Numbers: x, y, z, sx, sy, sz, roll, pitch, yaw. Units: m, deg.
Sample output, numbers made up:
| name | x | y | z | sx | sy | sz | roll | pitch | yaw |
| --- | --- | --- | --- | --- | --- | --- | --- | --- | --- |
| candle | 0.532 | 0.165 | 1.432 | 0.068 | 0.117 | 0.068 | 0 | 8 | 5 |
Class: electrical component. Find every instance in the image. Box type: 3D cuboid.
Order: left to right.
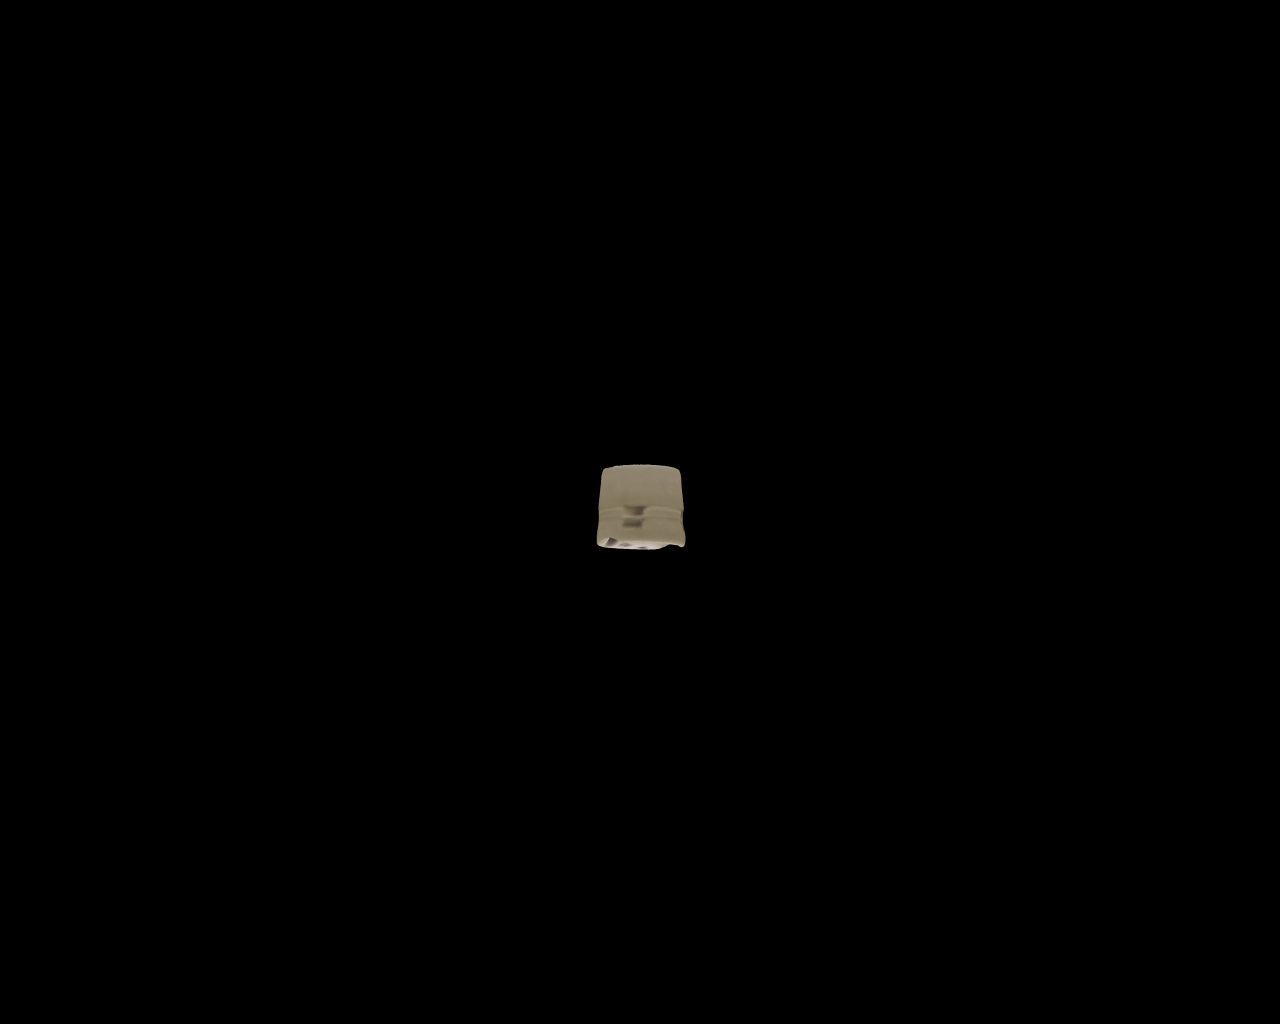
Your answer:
| name | x | y | z | sx | sy | sz | roll | pitch | yaw |
| --- | --- | --- | --- | --- | --- | --- | --- | --- | --- |
| electrical component | 0.001 | -0.003 | 0.650 | 0.055 | 0.047 | 0.055 | 0 | -7 | 0 |
